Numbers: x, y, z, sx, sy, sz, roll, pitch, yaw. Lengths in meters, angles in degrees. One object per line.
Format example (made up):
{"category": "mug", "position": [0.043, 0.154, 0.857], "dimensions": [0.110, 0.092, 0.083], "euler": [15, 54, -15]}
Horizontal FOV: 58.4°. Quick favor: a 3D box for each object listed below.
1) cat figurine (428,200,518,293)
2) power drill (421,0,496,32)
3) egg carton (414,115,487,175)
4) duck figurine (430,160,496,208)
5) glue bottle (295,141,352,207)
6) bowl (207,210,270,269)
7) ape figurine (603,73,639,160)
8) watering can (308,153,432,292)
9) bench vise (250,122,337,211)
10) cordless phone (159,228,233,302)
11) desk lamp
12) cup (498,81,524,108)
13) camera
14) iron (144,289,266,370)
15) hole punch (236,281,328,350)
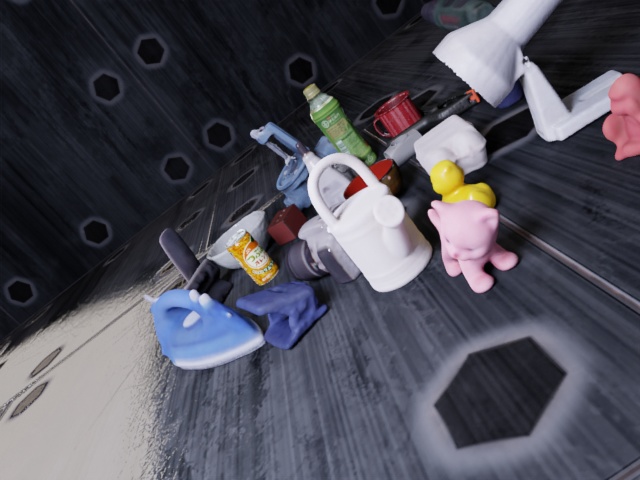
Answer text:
{"category": "cat figurine", "position": [0.162, -0.008, 0.647], "dimensions": [0.067, 0.118, 0.127], "euler": [-40, 19, -4]}
{"category": "power drill", "position": [0.306, -0.406, 1.170], "dimensions": [0.075, 0.209, 0.229], "euler": [-39, 19, -2]}
{"category": "egg carton", "position": [0.217, -0.150, 0.954], "dimensions": [0.107, 0.069, 0.150], "euler": [-35, 19, 11]}
{"category": "duck figurine", "position": [0.189, -0.072, 0.797], "dimensions": [0.077, 0.086, 0.104], "euler": [-40, 19, -2]}
{"category": "glue bottle", "position": [0.010, -0.122, 1.114], "dimensions": [0.078, 0.173, 0.037], "euler": [-35, 19, 11]}
{"category": "bowl", "position": [-0.170, 0.012, 1.295], "dimensions": [0.167, 0.075, 0.167], "euler": [-34, 19, 14]}
{"category": "ape figurine", "position": [0.356, -0.145, 0.646], "dimensions": [0.076, 0.092, 0.077], "euler": [-36, 19, 8]}
{"category": "watering can", "position": [0.064, -0.033, 0.770], "dimensions": [0.172, 0.194, 0.101], "euler": [-14, 30, 51]}
{"category": "bench vise", "position": [-0.052, -0.204, 1.351], "dimensions": [0.121, 0.220, 0.208], "euler": [-12, 32, 53]}
{"category": "cordless phone", "position": [-0.283, 0.075, 1.186], "dimensions": [0.094, 0.185, 0.147], "euler": [-30, 20, 24]}
{"category": "desk lamp", "position": [0.295, -0.246, 0.805], "dimensions": [0.203, 0.214, 0.118], "euler": [-33, 20, 17]}
{"category": "cup", "position": [0.326, -0.294, 1.049], "dimensions": [0.091, 0.095, 0.118], "euler": [-32, 20, 20]}
{"category": "camera", "position": [0.009, 0.003, 0.937], "dimensions": [0.136, 0.101, 0.143], "euler": [-24, 24, 38]}
{"category": "iron", "position": [-0.206, 0.132, 0.974], "dimensions": [0.257, 0.142, 0.119], "euler": [-17, 29, 48]}
{"category": "hole punch", "position": [-0.059, 0.097, 0.862], "dimensions": [0.101, 0.091, 0.108], "euler": [-45, 20, -19]}
